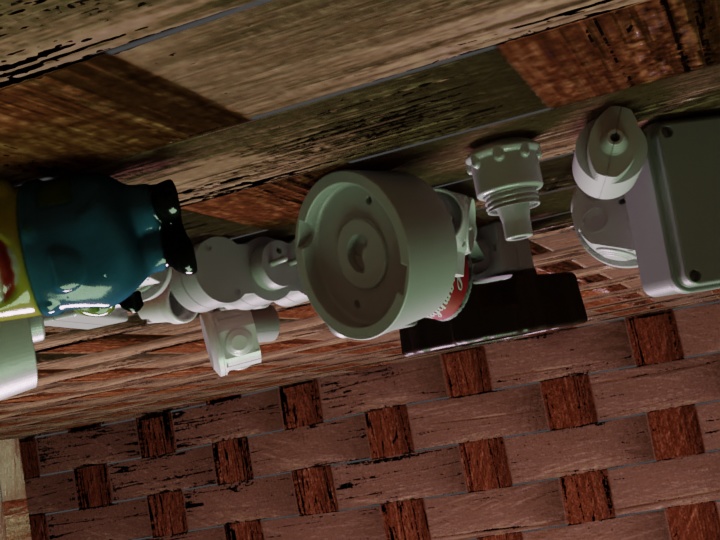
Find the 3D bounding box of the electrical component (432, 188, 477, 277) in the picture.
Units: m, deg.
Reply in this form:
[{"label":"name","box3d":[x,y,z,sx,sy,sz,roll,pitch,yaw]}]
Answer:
[{"label":"electrical component","box3d":[0.061,-0.016,0.809,0.044,0.079,0.077,2,175,13]}]

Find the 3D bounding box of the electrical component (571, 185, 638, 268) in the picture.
[{"label":"electrical component","box3d":[0.194,-0.044,0.785,0.080,0.080,0.051,-13,166,17]}]

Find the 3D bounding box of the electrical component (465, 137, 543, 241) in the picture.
[{"label":"electrical component","box3d":[0.095,-0.050,0.678,0.048,0.062,0.048,-10,172,-1]}]

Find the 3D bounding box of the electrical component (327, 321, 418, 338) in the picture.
[{"label":"electrical component","box3d":[0.000,0.000,0.787,0.059,0.095,0.054,-14,171,26]}]

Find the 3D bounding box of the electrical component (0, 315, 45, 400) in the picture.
[{"label":"electrical component","box3d":[-0.239,0.033,0.698,0.060,0.108,0.108,-13,174,-24]}]

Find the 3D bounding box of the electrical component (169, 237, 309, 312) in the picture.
[{"label":"electrical component","box3d":[-0.072,-0.001,0.842,0.138,0.052,0.074,-2,169,-43]}]

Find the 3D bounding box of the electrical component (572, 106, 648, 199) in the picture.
[{"label":"electrical component","box3d":[0.155,-0.072,0.665,0.043,0.043,0.081,-11,171,7]}]

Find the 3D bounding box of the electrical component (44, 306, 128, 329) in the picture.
[{"label":"electrical component","box3d":[-0.195,0.013,0.806,0.076,0.047,0.083,-12,172,13]}]

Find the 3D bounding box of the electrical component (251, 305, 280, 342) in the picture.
[{"label":"electrical component","box3d":[-0.138,0.064,1.234,0.081,0.043,0.043,-4,170,-35]}]

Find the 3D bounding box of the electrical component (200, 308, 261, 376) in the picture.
[{"label":"electrical component","box3d":[-0.140,0.071,1.157,0.051,0.080,0.080,-14,173,-13]}]

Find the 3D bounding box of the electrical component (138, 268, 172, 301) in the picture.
[{"label":"electrical component","box3d":[-0.161,-0.004,0.742,0.066,0.048,0.055,-12,164,13]}]

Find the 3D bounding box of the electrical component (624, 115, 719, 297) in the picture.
[{"label":"electrical component","box3d":[0.226,-0.043,0.715,0.078,0.113,0.057,-8,174,-13]}]

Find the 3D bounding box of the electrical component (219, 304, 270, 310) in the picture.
[{"label":"electrical component","box3d":[-0.107,0.017,0.971,0.046,0.040,0.040,-9,173,26]}]

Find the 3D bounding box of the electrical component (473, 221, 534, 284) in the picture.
[{"label":"electrical component","box3d":[0.108,-0.014,0.989,0.077,0.047,0.066,-4,170,-37]}]

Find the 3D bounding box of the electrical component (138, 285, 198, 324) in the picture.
[{"label":"electrical component","box3d":[-0.176,0.030,0.980,0.046,0.040,0.040,-9,174,39]}]

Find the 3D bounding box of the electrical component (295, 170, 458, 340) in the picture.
[{"label":"electrical component","box3d":[0.015,-0.013,0.695,0.060,0.108,0.108,-11,174,-42]}]
